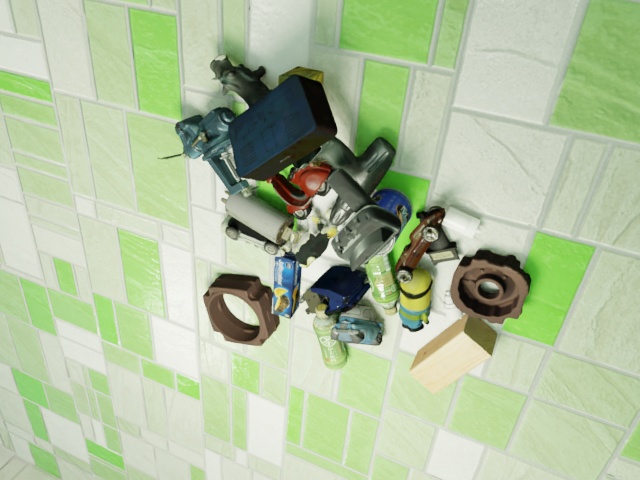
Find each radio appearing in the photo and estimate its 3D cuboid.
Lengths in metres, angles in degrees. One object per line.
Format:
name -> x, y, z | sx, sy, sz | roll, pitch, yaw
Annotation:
radio -> -0.083, -0.221, 1.081 | 0.230, 0.073, 0.131 | -26, 73, 36

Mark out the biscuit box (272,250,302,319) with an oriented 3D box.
biscuit box -> -0.088, 0.114, 1.448 | 0.059, 0.063, 0.202 | 16, 125, 17

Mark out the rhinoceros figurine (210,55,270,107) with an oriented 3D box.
rhinoceros figurine -> -0.166, -0.337, 1.181 | 0.190, 0.112, 0.073 | 45, 136, 21

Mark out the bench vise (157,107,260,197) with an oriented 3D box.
bench vise -> -0.250, -0.202, 1.303 | 0.224, 0.129, 0.240 | -28, 97, 35

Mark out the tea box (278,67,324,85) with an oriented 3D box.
tea box -> -0.046, -0.277, 1.167 | 0.068, 0.098, 0.169 | 17, 126, 18

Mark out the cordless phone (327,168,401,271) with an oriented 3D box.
cordless phone -> 0.060, -0.044, 1.099 | 0.184, 0.089, 0.146 | 49, 129, 8

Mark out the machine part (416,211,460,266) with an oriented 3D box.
machine part -> 0.261, -0.006, 1.215 | 0.084, 0.039, 0.138 | -15, 113, 42

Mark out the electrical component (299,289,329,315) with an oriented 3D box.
electrical component -> -0.005, 0.166, 1.452 | 0.102, 0.045, 0.078 | -46, 64, 36

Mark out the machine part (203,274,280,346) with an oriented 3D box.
machine part -> -0.229, 0.204, 1.560 | 0.202, 0.087, 0.200 | 4, 120, 27

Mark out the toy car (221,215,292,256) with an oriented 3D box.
toy car -> -0.162, -0.014, 1.397 | 0.202, 0.073, 0.056 | 21, 144, 15

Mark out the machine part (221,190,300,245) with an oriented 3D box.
machine part -> -0.152, -0.062, 1.347 | 0.243, 0.079, 0.079 | 30, 128, 22

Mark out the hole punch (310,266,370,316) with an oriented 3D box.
hole punch -> 0.053, 0.119, 1.341 | 0.116, 0.142, 0.092 | -20, 105, 46

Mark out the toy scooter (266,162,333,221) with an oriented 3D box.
toy scooter -> -0.051, -0.133, 1.267 | 0.135, 0.075, 0.184 | 35, 133, -9

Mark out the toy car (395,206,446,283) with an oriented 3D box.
toy car -> 0.214, 0.008, 1.165 | 0.053, 0.089, 0.202 | 27, 134, 5

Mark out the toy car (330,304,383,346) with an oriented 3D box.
toy car -> 0.095, 0.217, 1.387 | 0.109, 0.161, 0.103 | -3, 72, 33

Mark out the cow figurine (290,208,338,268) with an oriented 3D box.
cow figurine -> -0.004, -0.005, 1.301 | 0.068, 0.098, 0.167 | 21, 137, -30

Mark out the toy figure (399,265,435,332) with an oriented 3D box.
toy figure -> 0.229, 0.143, 1.287 | 0.082, 0.089, 0.179 | 10, 120, 12

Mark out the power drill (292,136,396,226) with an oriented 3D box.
power drill -> 0.039, -0.143, 1.153 | 0.207, 0.086, 0.232 | 30, 115, -30

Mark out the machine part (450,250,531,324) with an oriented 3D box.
machine part -> 0.382, 0.105, 1.208 | 0.180, 0.056, 0.179 | 14, 125, 20
